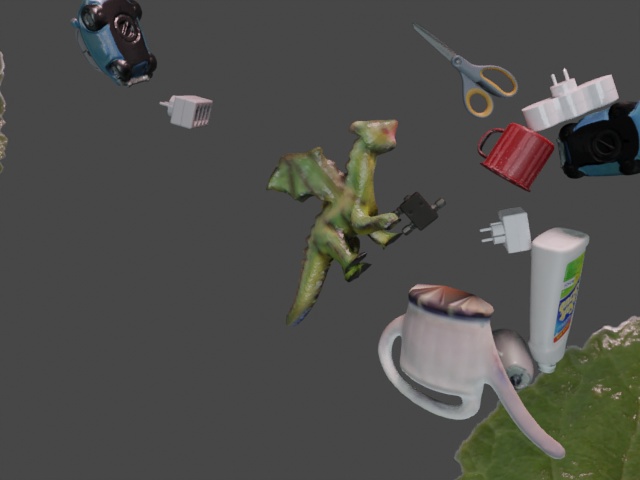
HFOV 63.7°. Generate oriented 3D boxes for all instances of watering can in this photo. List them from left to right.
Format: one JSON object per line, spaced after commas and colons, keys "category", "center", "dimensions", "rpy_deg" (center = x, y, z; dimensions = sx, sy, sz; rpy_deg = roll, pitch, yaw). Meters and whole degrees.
{"category": "watering can", "center": [0.244, 0.199, 0.863], "dimensions": [0.349, 0.104, 0.223], "rpy_deg": [13, 101, 42]}

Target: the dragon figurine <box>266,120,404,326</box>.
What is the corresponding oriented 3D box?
{"category": "dragon figurine", "center": [0.003, -0.046, 0.913], "dimensions": [0.405, 0.123, 0.245], "rpy_deg": [-44, 76, 22]}
